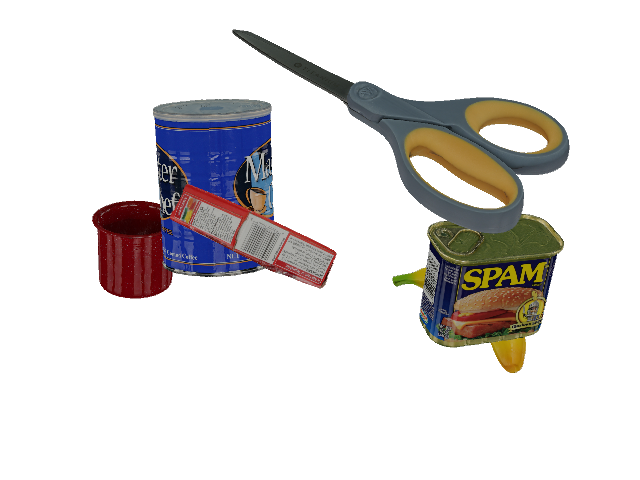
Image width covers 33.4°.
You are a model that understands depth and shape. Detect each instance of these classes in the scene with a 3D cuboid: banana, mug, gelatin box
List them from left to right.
[{"bbox_3d":[-0.213,0.007,1.189,0.093,0.081,0.117,-19,35,-39],"label":"mug"},{"bbox_3d":[-0.044,-0.002,0.710,0.089,0.030,0.073,26,-1,-44],"label":"gelatin box"},{"bbox_3d":[0.160,0.073,1.120,0.069,0.037,0.198,-38,40,-14],"label":"banana"}]

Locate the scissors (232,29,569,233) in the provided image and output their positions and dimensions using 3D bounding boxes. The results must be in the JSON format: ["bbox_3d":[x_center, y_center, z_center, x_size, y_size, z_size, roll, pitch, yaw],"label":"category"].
[{"bbox_3d":[0.044,-0.073,0.548,0.096,0.016,0.202,-23,49,-23],"label":"scissors"}]

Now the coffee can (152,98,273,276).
[{"bbox_3d":[-0.092,-0.049,0.941,0.103,0.140,0.103,-1,14,0],"label":"coffee can"}]

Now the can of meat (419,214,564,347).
[{"bbox_3d":[0.130,0.032,0.833,0.102,0.084,0.057,-5,34,-16],"label":"can of meat"}]
